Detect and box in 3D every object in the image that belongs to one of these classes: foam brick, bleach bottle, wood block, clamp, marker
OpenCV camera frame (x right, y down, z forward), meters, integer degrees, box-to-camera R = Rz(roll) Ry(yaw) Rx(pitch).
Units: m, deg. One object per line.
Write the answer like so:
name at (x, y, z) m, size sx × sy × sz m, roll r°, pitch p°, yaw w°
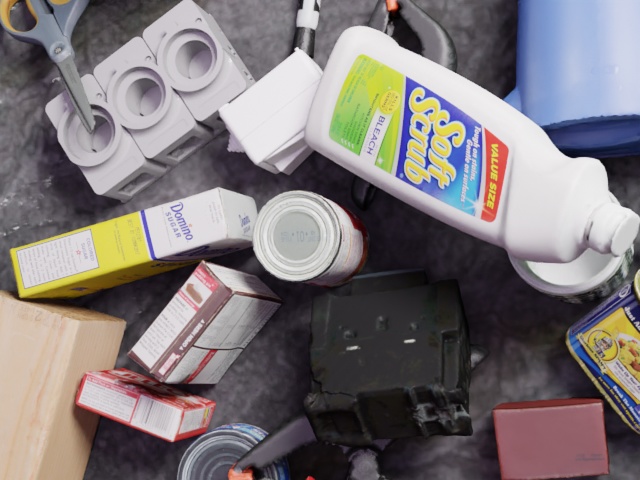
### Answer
foam brick at (0.168, 0.144, 0.773) m, size 0.078 × 0.051 × 0.053 m, roll -6°, pitch 86°, yaw 14°
bleach bottle at (0.101, -0.059, 0.711) m, size 0.251 × 0.067 × 0.102 m, roll 31°, pitch 103°, yaw 39°
wood block at (-0.238, 0.151, 0.853) m, size 0.090 × 0.090 × 0.206 m, roll 16°, pitch 90°, yaw 14°
clamp at (0.038, 0.157, 0.797) m, size 0.210 × 0.036 × 0.164 m, roll 2°, pitch 84°, yaw 0°
marker at (-0.007, -0.201, 0.858) m, size 0.020 × 0.020 × 0.121 m, roll 8°, pitch 88°, yaw 14°
clamp at (0.062, -0.106, 0.825) m, size 0.120 × 0.039 × 0.171 m, roll -19°, pitch 79°, yaw 7°

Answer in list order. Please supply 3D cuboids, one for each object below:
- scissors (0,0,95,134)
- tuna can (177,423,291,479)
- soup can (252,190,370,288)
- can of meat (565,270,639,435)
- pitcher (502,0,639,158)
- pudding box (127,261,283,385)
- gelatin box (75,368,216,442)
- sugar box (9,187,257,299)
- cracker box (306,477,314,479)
scissors at (-0.199, -0.168, 0.868) m, size 0.096 × 0.016 × 0.202 m, roll -44°, pitch 54°, yaw -5°
tuna can at (-0.068, 0.188, 0.837) m, size 0.086 × 0.033 × 0.086 m, roll -1°, pitch 87°, yaw 14°
soup can at (-0.005, 0.001, 0.800) m, size 0.068 × 0.102 × 0.068 m, roll -1°, pitch 86°, yaw 14°
can of meat at (0.233, 0.078, 0.741) m, size 0.102 × 0.057 × 0.084 m, roll 54°, pitch 139°, yaw 12°
pitcher at (0.212, -0.183, 0.752) m, size 0.145 × 0.149 × 0.243 m, roll -9°, pitch 78°, yaw 53°
pudding box at (-0.084, 0.065, 0.810) m, size 0.039 × 0.113 × 0.090 m, roll 40°, pitch 95°, yaw 16°
gelatin box at (-0.136, 0.127, 0.838) m, size 0.089 × 0.073 × 0.030 m, roll 18°, pitch 90°, yaw 15°
sugar box at (-0.141, 0.006, 0.838) m, size 0.176 × 0.093 × 0.048 m, roll -13°, pitch 84°, yaw 13°
cracker box at (0.036, 0.296, 0.753) m, size 0.213 × 0.072 × 0.164 m, roll 33°, pitch 97°, yaw -3°
